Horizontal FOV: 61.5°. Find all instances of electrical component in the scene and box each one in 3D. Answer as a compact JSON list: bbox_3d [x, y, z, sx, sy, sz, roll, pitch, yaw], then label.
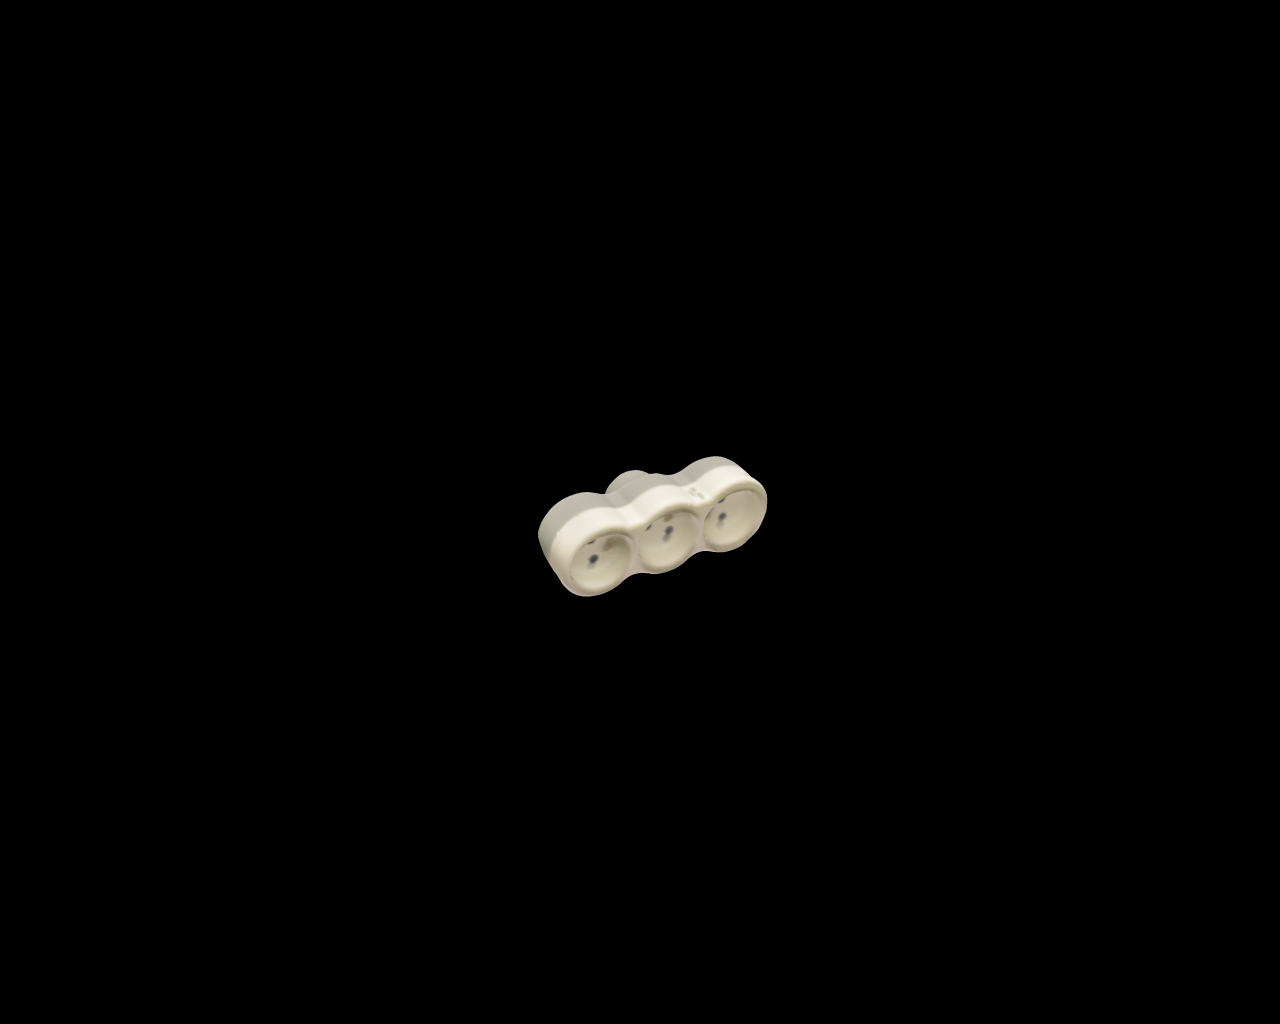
[{"bbox_3d":[0.001,-0.003,0.650,0.138,0.052,0.074,-17,40,-22],"label":"electrical component"}]
